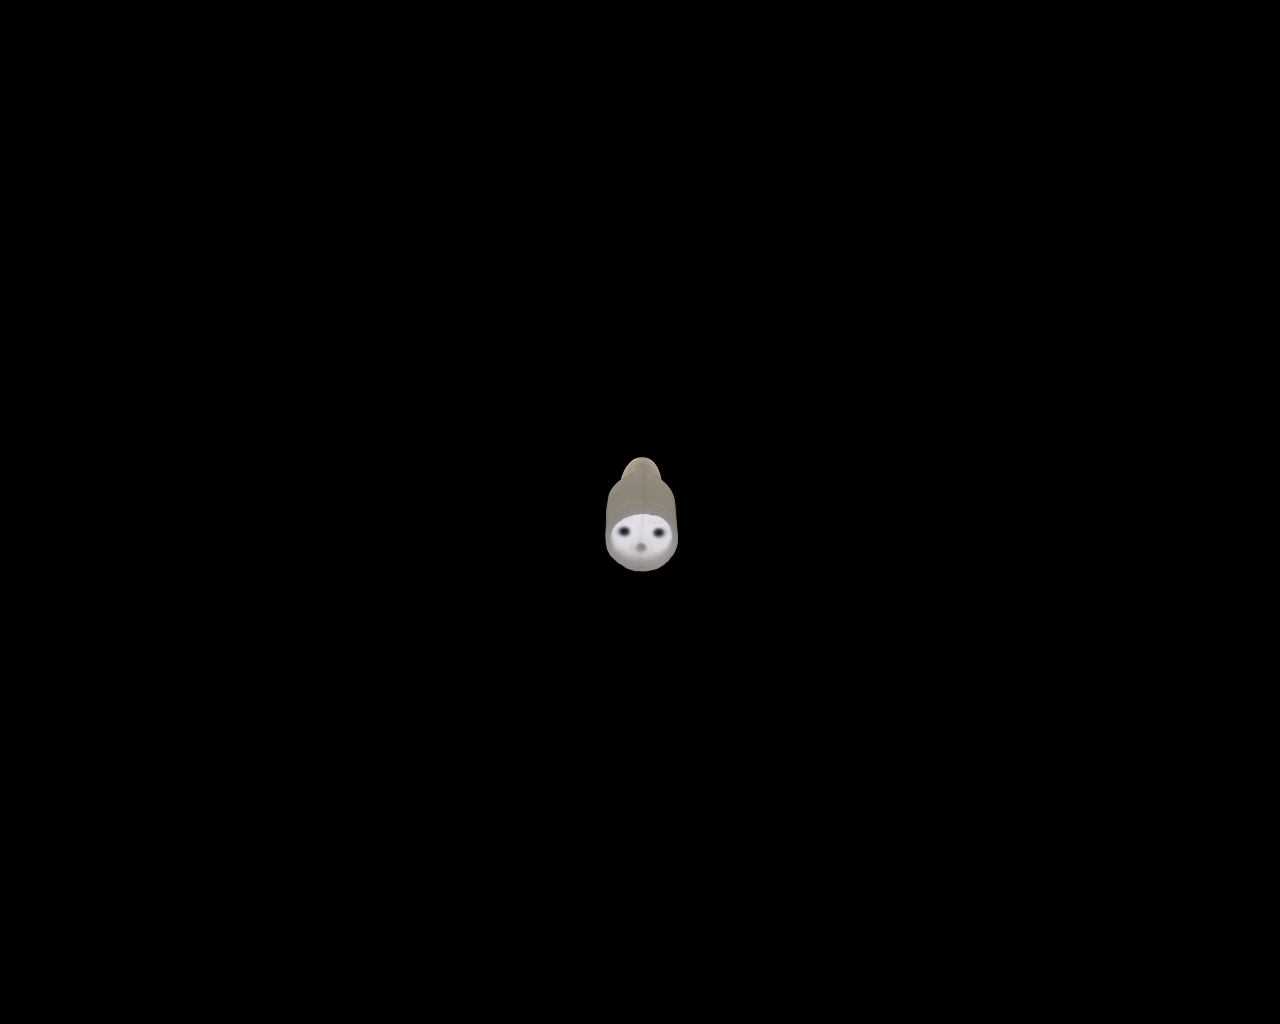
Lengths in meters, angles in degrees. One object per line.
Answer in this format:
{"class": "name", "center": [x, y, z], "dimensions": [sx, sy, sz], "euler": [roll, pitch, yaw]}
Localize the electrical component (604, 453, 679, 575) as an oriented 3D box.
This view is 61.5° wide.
{"class": "electrical component", "center": [0.001, -0.003, 0.650], "dimensions": [0.043, 0.043, 0.081], "euler": [0, 31, 0]}
